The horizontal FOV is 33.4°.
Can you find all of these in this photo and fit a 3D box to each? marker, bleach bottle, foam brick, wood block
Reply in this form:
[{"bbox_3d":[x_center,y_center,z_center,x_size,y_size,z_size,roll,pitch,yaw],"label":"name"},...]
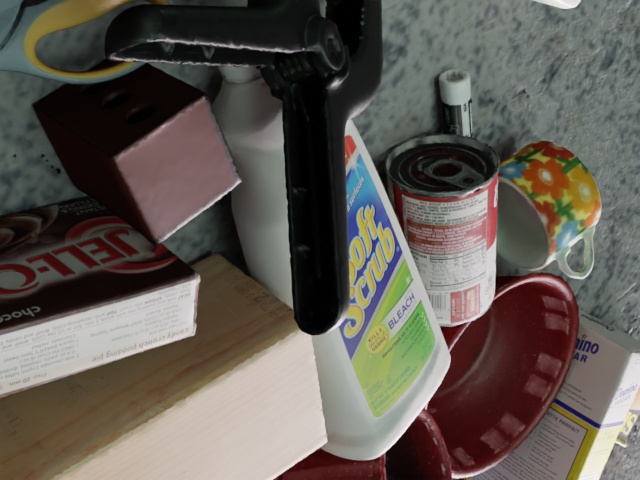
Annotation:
[{"bbox_3d":[0.090,-0.052,0.683,0.020,0.020,0.121,-32,132,-26],"label":"marker"},{"bbox_3d":[-0.004,0.001,0.581,0.102,0.068,0.251,-46,130,-29],"label":"bleach bottle"},{"bbox_3d":[-0.083,-0.044,0.482,0.053,0.078,0.051,-39,132,-20],"label":"foam brick"},{"bbox_3d":[-0.106,0.103,0.539,0.205,0.090,0.091,-30,131,-27],"label":"wood block"}]

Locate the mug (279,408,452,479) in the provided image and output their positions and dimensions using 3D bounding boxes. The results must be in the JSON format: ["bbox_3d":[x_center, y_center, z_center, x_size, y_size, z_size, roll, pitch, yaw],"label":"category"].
[{"bbox_3d":[0.031,0.165,0.676,0.093,0.082,0.117,-19,93,-60],"label":"mug"}]

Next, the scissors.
[{"bbox_3d":[-0.155,-0.090,0.430,0.201,0.016,0.096,-16,111,-25],"label":"scissors"}]

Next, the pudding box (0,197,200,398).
[{"bbox_3d":[-0.123,0.022,0.474,0.113,0.090,0.039,-18,125,-35],"label":"pudding box"}]

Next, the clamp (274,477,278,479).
[{"bbox_3d":[-0.005,0.231,0.749,0.120,0.039,0.171,-19,125,-37],"label":"clamp"}]

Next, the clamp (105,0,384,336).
[{"bbox_3d":[-0.014,-0.086,0.478,0.164,0.036,0.210,53,40,-38],"label":"clamp"}]

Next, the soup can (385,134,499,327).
[{"bbox_3d":[0.076,-0.005,0.662,0.068,0.069,0.102,-28,131,-29],"label":"soup can"}]

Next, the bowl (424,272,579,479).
[{"bbox_3d":[0.111,0.086,0.759,0.161,0.055,0.162,-22,127,-33],"label":"bowl"}]

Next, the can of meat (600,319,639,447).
[{"bbox_3d":[0.241,0.119,0.902,0.102,0.058,0.084,29,89,-49],"label":"can of meat"}]

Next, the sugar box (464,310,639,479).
[{"bbox_3d":[0.181,0.143,0.831,0.048,0.093,0.176,6,110,-47],"label":"sugar box"}]
